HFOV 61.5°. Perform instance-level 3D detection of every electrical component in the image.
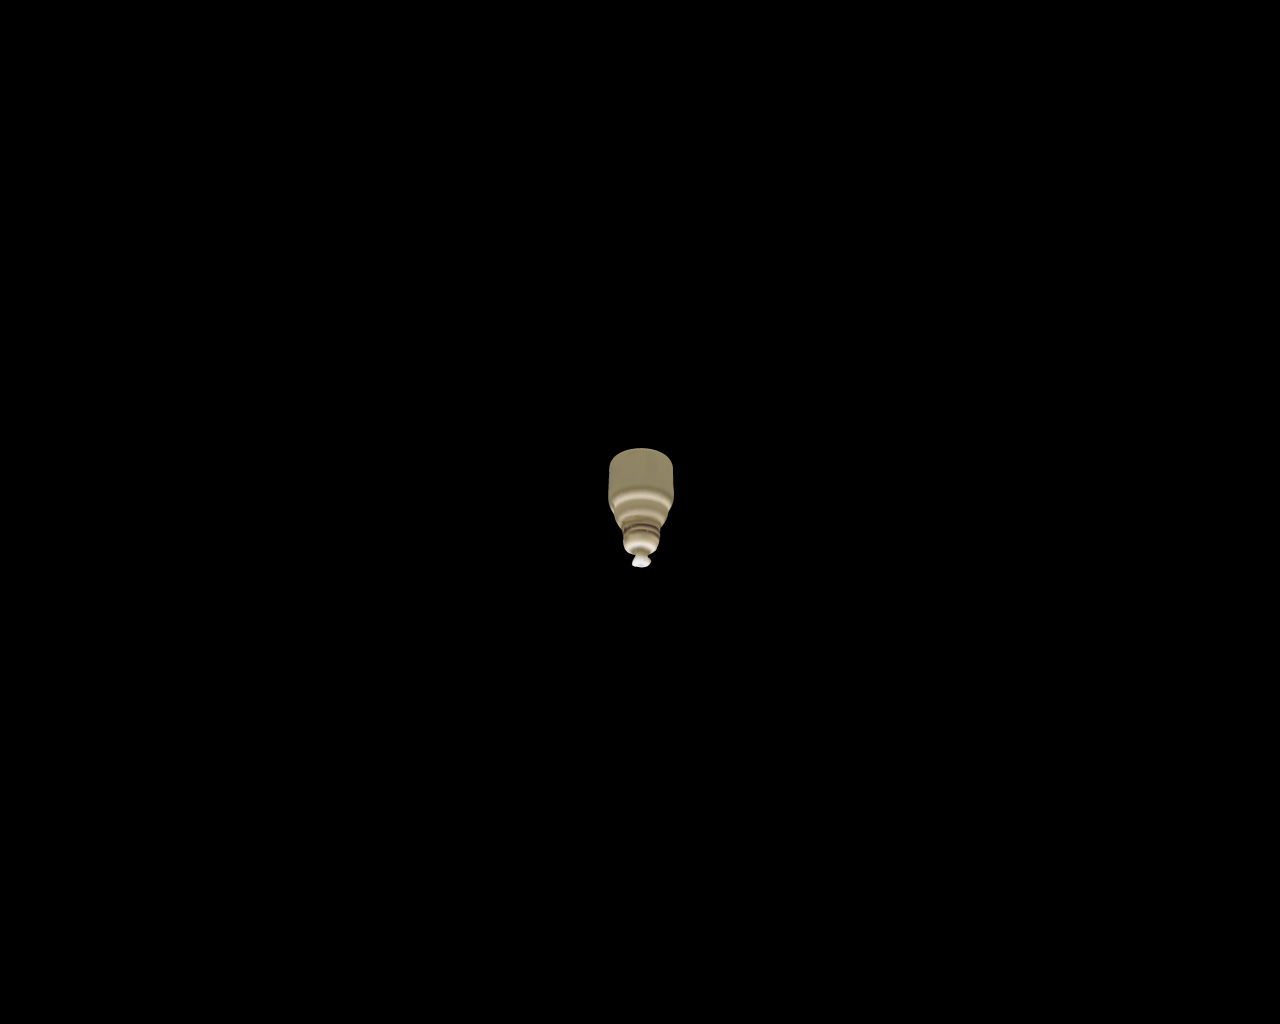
[{"bbox_3d":[0.001,-0.003,0.650,0.040,0.078,0.040,0,-30,0],"label":"electrical component"}]
